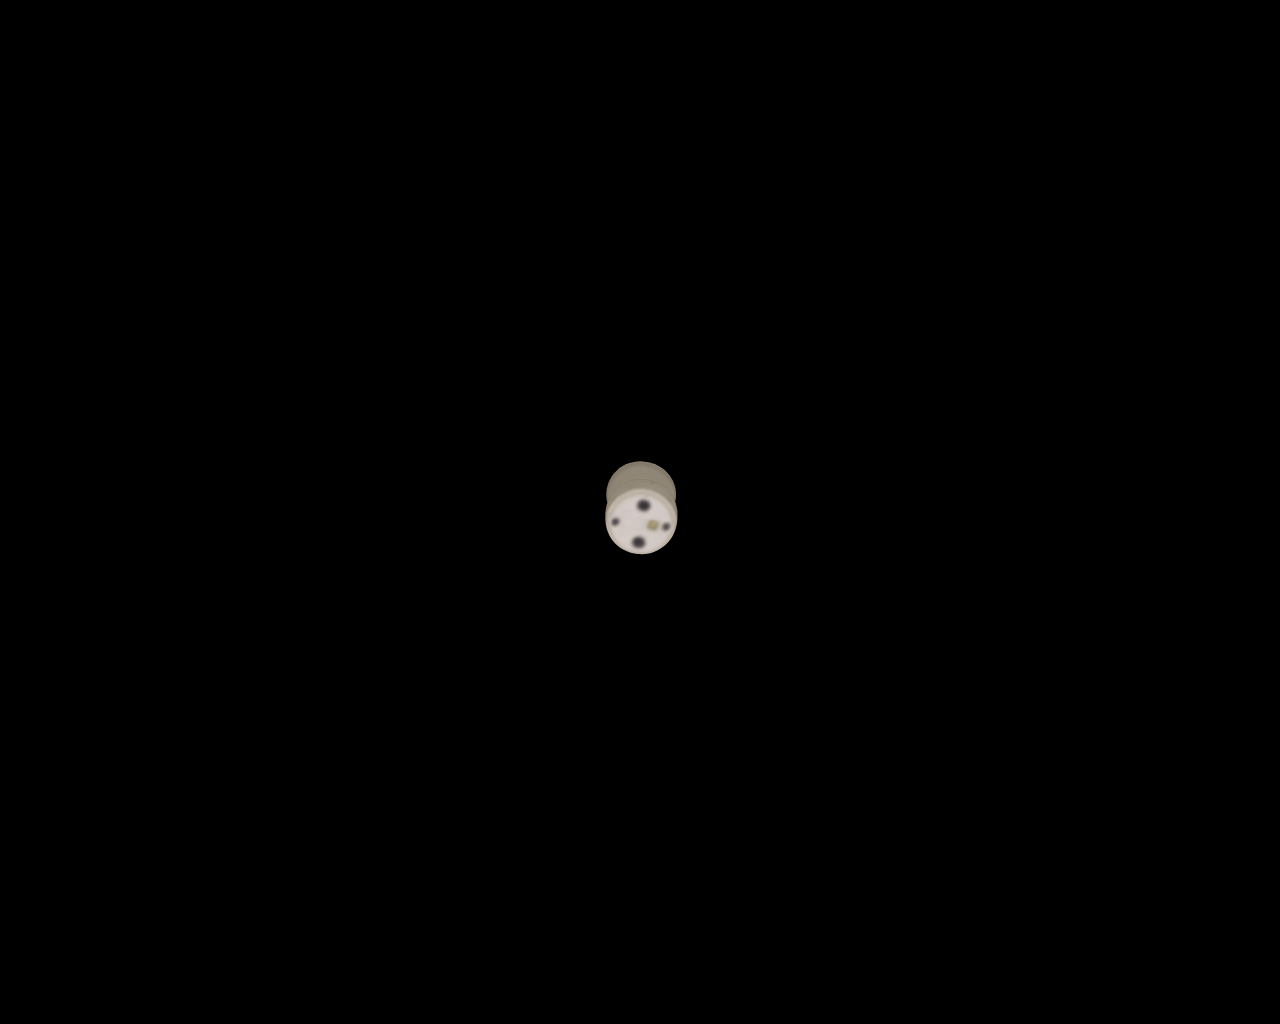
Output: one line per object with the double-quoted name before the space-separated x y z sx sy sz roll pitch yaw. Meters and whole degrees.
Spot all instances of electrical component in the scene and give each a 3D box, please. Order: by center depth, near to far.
"electrical component" 0.001 -0.003 0.650 0.045 0.044 0.055 0 20 0
